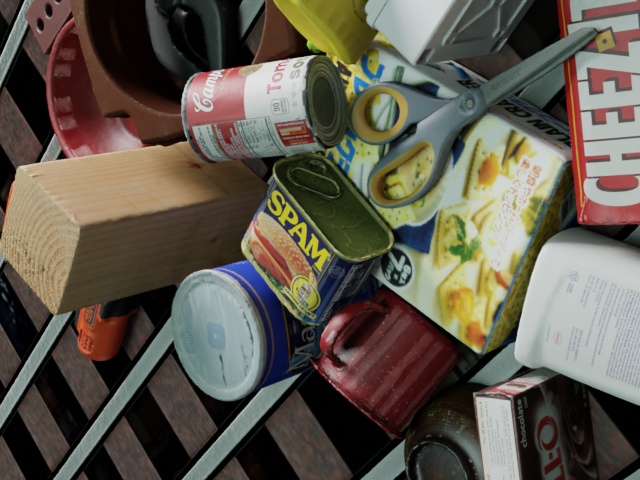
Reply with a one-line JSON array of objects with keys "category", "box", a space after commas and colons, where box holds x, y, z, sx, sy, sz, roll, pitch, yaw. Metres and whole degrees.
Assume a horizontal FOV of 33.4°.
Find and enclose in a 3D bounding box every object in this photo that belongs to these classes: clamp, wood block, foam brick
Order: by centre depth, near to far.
[{"category": "wood block", "box": [-0.153, -0.018, 0.908, 0.091, 0.205, 0.090, 42, 126, 28]}, {"category": "clamp", "box": [-0.136, -0.216, 0.957, 0.165, 0.036, 0.210, -25, 85, 37]}, {"category": "foam brick", "box": [-0.247, -0.227, 1.053, 0.078, 0.051, 0.053, -44, 70, 41]}]

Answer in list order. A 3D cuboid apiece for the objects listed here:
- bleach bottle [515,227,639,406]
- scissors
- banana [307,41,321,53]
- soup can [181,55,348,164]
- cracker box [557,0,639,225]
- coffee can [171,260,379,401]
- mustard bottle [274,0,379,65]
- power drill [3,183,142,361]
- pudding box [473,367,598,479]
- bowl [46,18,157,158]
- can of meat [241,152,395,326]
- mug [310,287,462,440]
[{"category": "bleach bottle", "box": [0.247, 0.078, 0.655, 0.251, 0.067, 0.103, 25, 118, 34]}, {"category": "scissors", "box": [0.086, -0.100, 0.702, 0.202, 0.016, 0.096, -48, 66, 37]}, {"category": "banana", "box": [0.030, -0.236, 0.784, 0.069, 0.037, 0.198, -112, 37, -67]}, {"category": "soup can", "box": [-0.039, -0.093, 0.769, 0.102, 0.068, 0.068, -4, 98, 27]}, {"category": "cracker box", "box": [0.246, -0.093, 0.605, 0.214, 0.071, 0.164, 0, 100, 44]}, {"category": "coffee can", "box": [-0.034, 0.061, 0.861, 0.103, 0.140, 0.103, 13, 109, 41]}, {"category": "mustard bottle", "box": [0.049, -0.219, 0.725, 0.058, 0.096, 0.191, 35, 87, 34]}, {"category": "power drill", "box": [-0.256, 0.009, 1.117, 0.188, 0.057, 0.185, 40, 125, 29]}, {"category": "pudding box", "box": [0.152, 0.149, 0.742, 0.039, 0.089, 0.113, -6, 96, 45]}, {"category": "bowl", "box": [-0.194, -0.137, 1.023, 0.162, 0.055, 0.162, 13, 109, 41]}, {"category": "can of meat", "box": [-0.005, 0.001, 0.786, 0.102, 0.057, 0.084, 51, 136, 22]}, {"category": "mug", "box": [0.046, 0.084, 0.801, 0.081, 0.117, 0.093, -49, 39, 0]}]
